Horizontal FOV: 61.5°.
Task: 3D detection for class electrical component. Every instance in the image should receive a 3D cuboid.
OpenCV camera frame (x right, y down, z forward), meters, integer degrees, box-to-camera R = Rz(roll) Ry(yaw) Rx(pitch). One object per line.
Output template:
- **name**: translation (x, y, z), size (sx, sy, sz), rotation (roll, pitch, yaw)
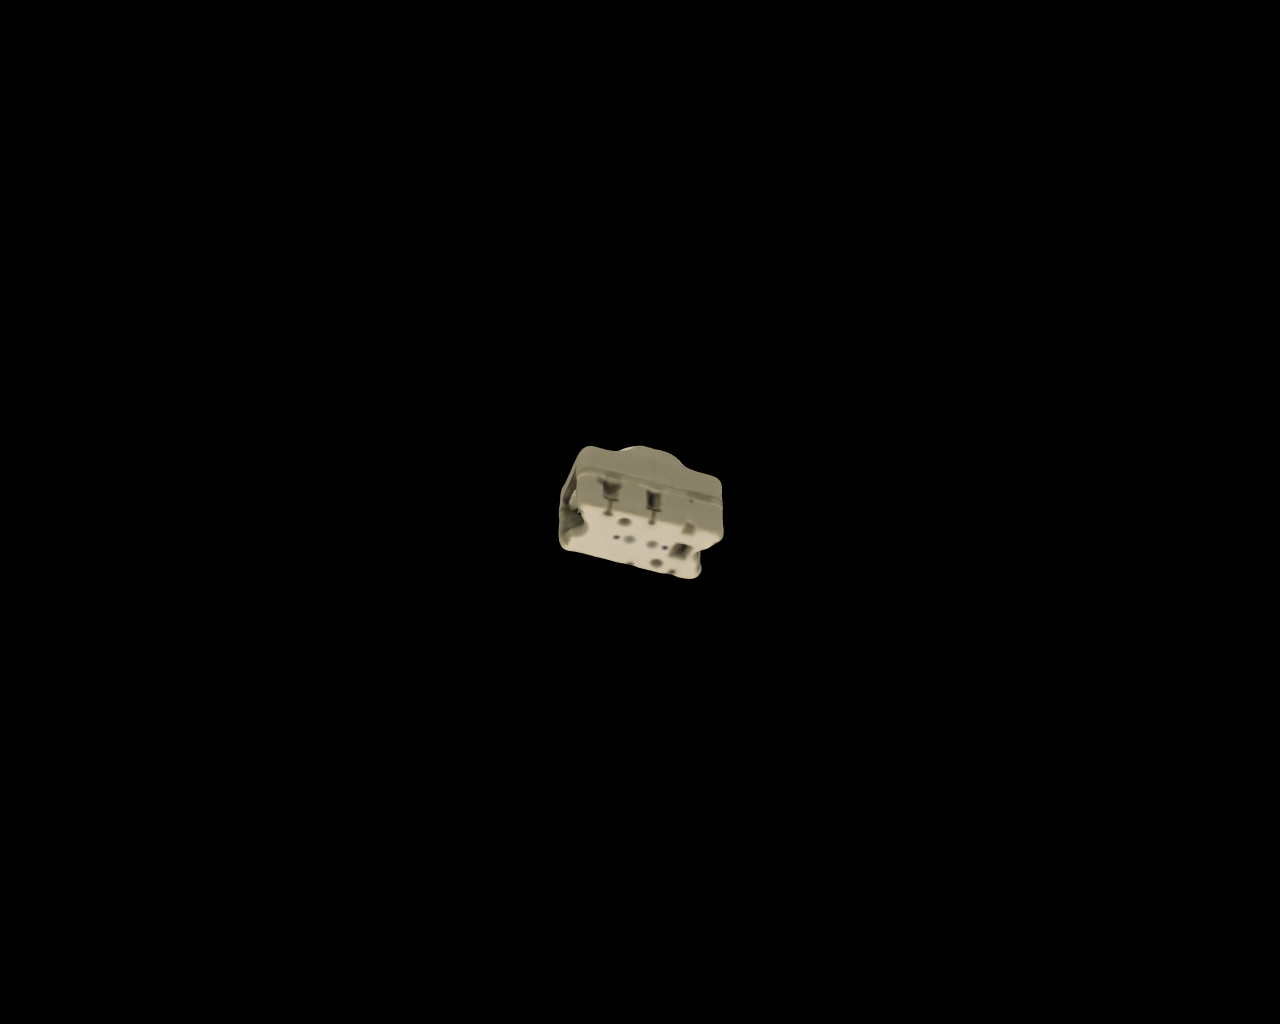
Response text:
- **electrical component**: translation (0.001, -0.003, 0.650), size (0.089, 0.056, 0.050), rotation (14, -43, -15)
